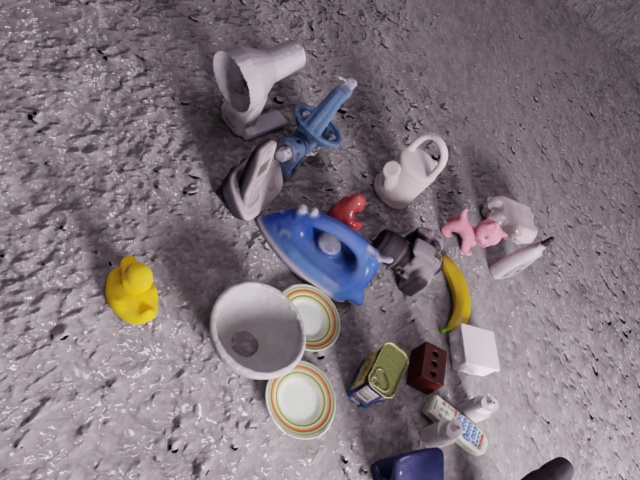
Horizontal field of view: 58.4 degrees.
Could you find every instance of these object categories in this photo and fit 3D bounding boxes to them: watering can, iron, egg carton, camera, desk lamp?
[{"bbox_3d":[0.207,-0.157,1.274,0.101,0.193,0.173,45,48,1],"label":"watering can"},{"bbox_3d":[0.010,0.004,1.078,0.258,0.141,0.119,36,48,-7],"label":"iron"},{"bbox_3d":[0.484,-0.049,1.464,0.151,0.069,0.107,17,53,-22],"label":"egg carton"},{"bbox_3d":[0.186,0.021,1.206,0.137,0.100,0.143,33,48,-9],"label":"camera"},{"bbox_3d":[-0.127,-0.307,1.147,0.204,0.213,0.118,-30,79,-41],"label":"desk lamp"}]

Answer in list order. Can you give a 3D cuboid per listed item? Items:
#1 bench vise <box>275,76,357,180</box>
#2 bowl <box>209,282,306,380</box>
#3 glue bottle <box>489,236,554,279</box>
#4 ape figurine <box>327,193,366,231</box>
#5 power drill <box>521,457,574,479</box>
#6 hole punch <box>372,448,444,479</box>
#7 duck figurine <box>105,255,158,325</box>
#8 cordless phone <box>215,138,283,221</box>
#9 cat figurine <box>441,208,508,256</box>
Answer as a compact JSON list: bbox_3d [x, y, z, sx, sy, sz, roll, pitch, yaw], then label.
[{"bbox_3d":[-0.004,-0.223,1.165,0.122,0.219,0.207,30,49,-12],"label":"bench vise"},{"bbox_3d":[-0.112,0.158,0.944,0.168,0.074,0.167,16,53,-23],"label":"bowl"},{"bbox_3d":[0.478,0.038,1.332,0.078,0.172,0.037,-5,63,-34],"label":"glue bottle"},{"bbox_3d":[0.063,-0.063,1.189,0.076,0.092,0.078,12,55,-26],"label":"ape figurine"},{"bbox_3d":[0.281,0.439,0.918,0.230,0.208,0.075,-27,77,-41],"label":"power drill"},{"bbox_3d":[0.157,0.401,0.943,0.109,0.091,0.101,2,60,-31],"label":"hole punch"},{"bbox_3d":[-0.283,0.073,0.884,0.078,0.086,0.104,-18,72,-39],"label":"duck figurine"},{"bbox_3d":[-0.105,-0.133,1.065,0.094,0.184,0.148,40,48,-3],"label":"cordless phone"},{"bbox_3d":[0.369,-0.025,1.342,0.128,0.117,0.067,40,48,-3],"label":"cat figurine"}]
